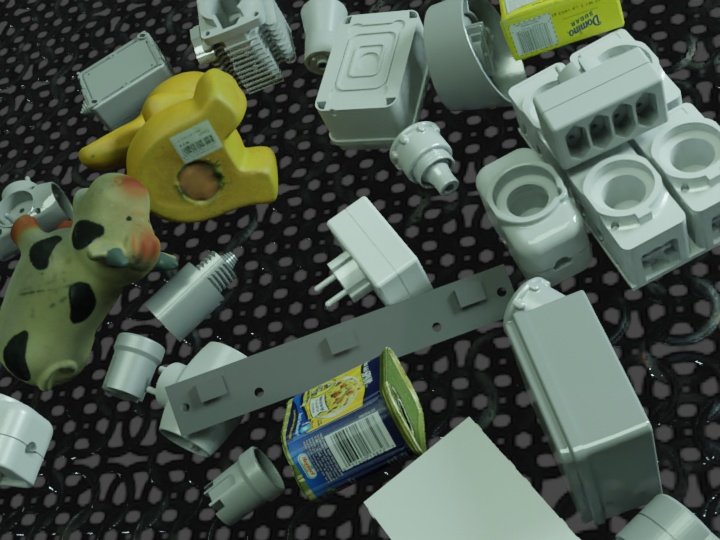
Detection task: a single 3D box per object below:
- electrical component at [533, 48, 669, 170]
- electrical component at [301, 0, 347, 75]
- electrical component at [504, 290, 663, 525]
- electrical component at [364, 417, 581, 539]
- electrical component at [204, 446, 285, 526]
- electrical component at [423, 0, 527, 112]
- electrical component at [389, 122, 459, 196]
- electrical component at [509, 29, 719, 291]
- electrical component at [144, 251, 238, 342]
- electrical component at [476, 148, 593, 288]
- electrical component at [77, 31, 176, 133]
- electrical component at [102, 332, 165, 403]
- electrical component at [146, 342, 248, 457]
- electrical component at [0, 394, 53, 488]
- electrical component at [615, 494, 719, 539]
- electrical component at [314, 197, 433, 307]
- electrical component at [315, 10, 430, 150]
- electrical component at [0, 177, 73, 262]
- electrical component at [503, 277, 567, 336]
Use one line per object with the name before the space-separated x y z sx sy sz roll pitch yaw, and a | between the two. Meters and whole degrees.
electrical component | 0.166 -0.128 0.775 0.083 0.047 0.075 -25 52 5
electrical component | -0.034 -0.215 1.003 0.044 0.044 0.065 -10 59 16
electrical component | 0.142 0.088 0.678 0.056 0.108 0.108 -22 52 4
electrical component | 0.086 0.181 0.667 0.089 0.061 0.150 -38 52 -5
electrical component | -0.083 0.156 0.770 0.046 0.040 0.040 -37 51 3
electrical component | 0.094 -0.179 0.891 0.064 0.099 0.099 -8 55 25
electrical component | 0.057 -0.087 0.875 0.048 0.048 0.062 -34 58 -2
electrical component | 0.200 -0.090 0.806 0.105 0.060 0.186 -29 51 2
electrical component | -0.133 0.016 0.883 0.081 0.043 0.043 -44 52 -10
electrical component | 0.129 -0.042 0.803 0.054 0.059 0.095 -28 51 3
electrical component | -0.223 -0.170 1.036 0.096 0.061 0.061 -32 50 1
electrical component | -0.183 0.079 0.864 0.040 0.040 0.046 6 66 26
electrical component | -0.130 0.094 0.827 0.079 0.044 0.077 15 65 30
electrical component | -0.300 0.135 0.864 0.095 0.053 0.059 0 58 23
electrical component | 0.198 0.199 0.613 0.074 0.052 0.138 -42 52 -8
electrical component | 0.000 0.000 0.836 0.076 0.047 0.083 -35 51 -3
electrical component | 0.015 -0.163 0.935 0.078 0.057 0.113 1 58 23
electrical component | -0.314 -0.057 1.008 0.077 0.044 0.079 -29 51 2
electrical component | 0.136 0.037 0.757 0.062 0.048 0.048 32 73 29
